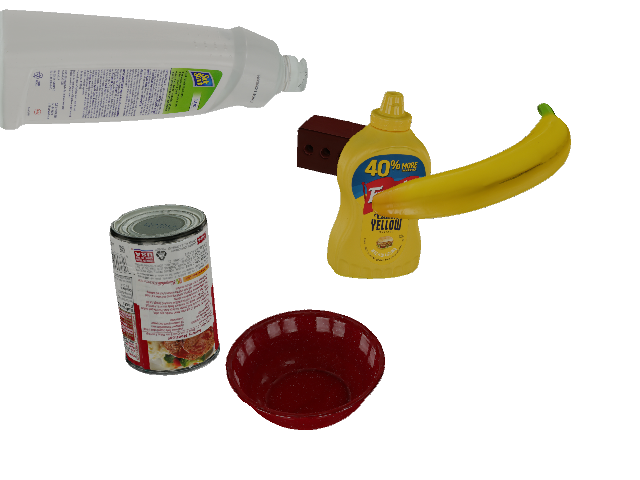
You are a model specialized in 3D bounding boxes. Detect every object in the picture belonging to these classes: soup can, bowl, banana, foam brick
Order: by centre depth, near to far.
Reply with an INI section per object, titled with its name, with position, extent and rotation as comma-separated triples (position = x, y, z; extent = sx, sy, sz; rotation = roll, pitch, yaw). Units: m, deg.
[soup can]
position = -0.109, 0.033, 0.746
extent = 0.068, 0.102, 0.068
rotation = -3, 22, 1
[banana]
position = 0.135, -0.055, 0.849
extent = 0.197, 0.037, 0.070
rotation = -27, 28, -26
[bowl]
position = -0.014, 0.142, 1.091
extent = 0.162, 0.055, 0.162
rotation = -3, 36, 2
[foam brick]
position = 0.015, -0.115, 1.298
extent = 0.078, 0.053, 0.051
rotation = 13, 31, 20

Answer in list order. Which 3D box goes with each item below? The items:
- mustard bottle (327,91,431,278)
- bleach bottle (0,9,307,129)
[mustard bottle]
position = 0.063, -0.057, 1.087
extent = 0.096, 0.192, 0.058
rotation = -1, 24, -16
[bleach bottle]
position = -0.137, -0.137, 0.885
extent = 0.250, 0.068, 0.103
rotation = 0, -29, -17
